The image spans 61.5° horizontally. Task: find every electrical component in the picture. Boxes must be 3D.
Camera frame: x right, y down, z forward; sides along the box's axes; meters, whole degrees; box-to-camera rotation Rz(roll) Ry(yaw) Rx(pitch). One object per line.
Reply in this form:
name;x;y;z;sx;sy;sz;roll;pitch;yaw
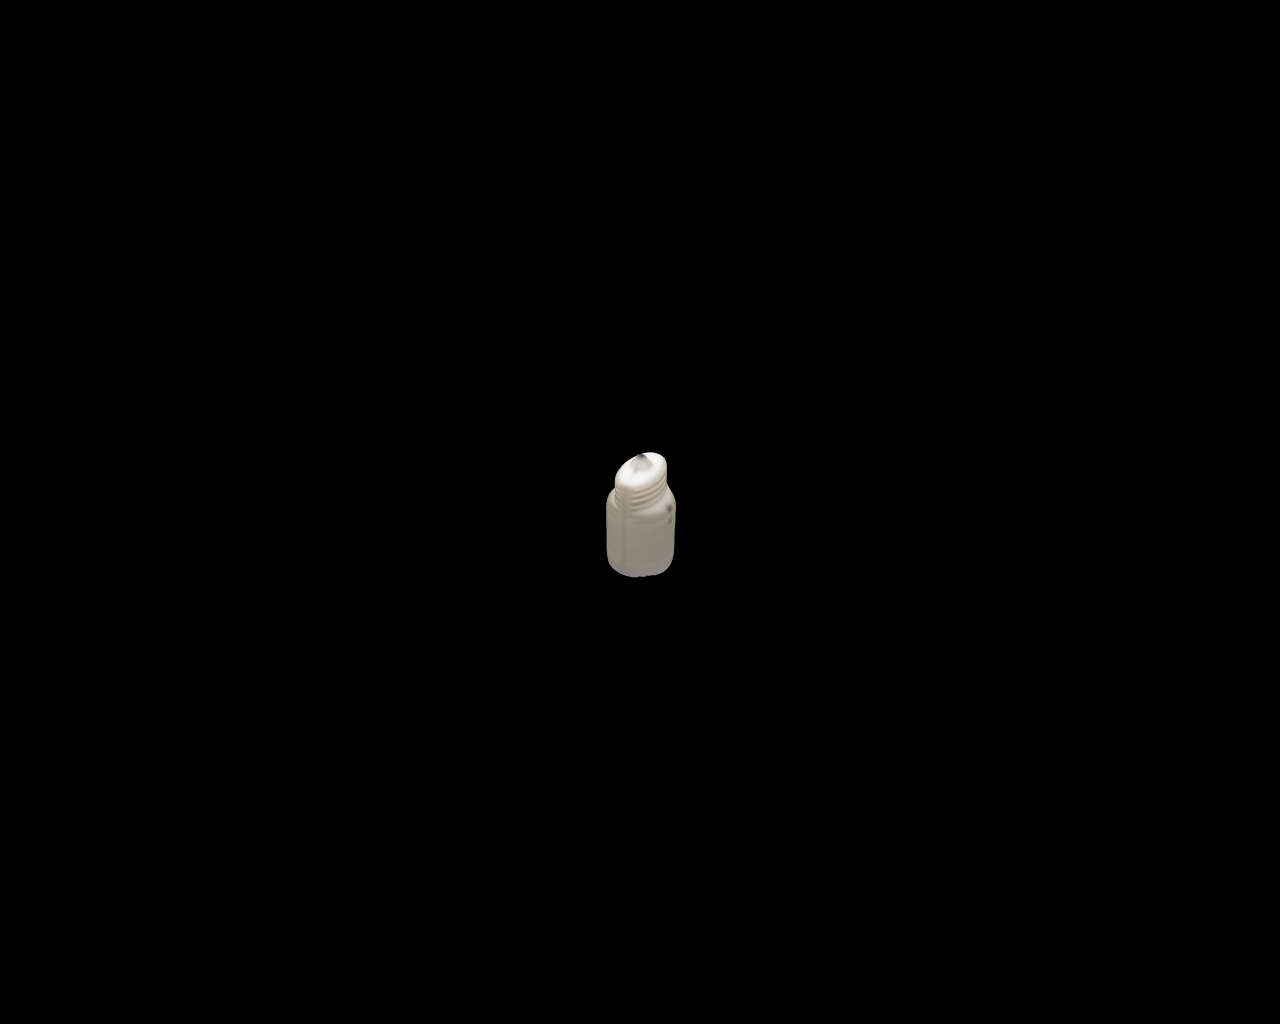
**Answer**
electrical component;0.001;-0.003;0.650;0.043;0.080;0.043;0;37;0
